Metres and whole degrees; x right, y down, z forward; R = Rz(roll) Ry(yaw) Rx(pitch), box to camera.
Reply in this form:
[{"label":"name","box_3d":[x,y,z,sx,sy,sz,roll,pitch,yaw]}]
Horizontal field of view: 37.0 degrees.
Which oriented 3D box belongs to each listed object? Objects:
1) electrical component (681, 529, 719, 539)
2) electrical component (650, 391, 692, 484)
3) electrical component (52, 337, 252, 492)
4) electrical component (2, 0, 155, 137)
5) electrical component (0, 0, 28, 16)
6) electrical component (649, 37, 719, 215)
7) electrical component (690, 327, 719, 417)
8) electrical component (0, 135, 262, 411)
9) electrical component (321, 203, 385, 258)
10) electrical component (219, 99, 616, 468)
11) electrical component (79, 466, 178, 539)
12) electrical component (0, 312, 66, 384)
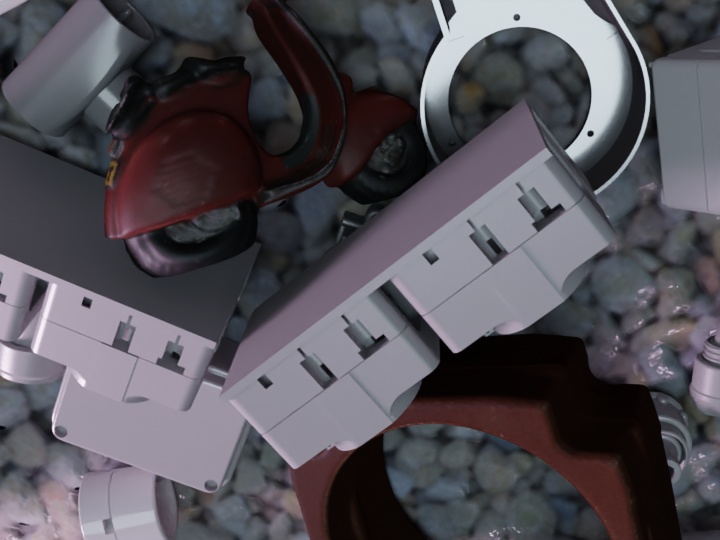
[{"label":"electrical component","box_3d":[0.206,0.204,0.664,0.077,0.043,0.079,-6,82,-7]},{"label":"electrical component","box_3d":[0.175,0.104,0.636,0.048,0.062,0.048,1,110,3]},{"label":"electrical component","box_3d":[-0.119,0.076,0.648,0.113,0.057,0.078,21,110,-4]},{"label":"electrical component","box_3d":[-0.141,-0.102,0.592,0.077,0.044,0.079,-42,102,16]},{"label":"electrical component","box_3d":[-0.171,-0.192,0.558,0.100,0.048,0.099,-24,107,12]},{"label":"electrical component","box_3d":[0.198,-0.069,0.560,0.062,0.061,0.096,-22,112,-30]},{"label":"electrical component","box_3d":[0.214,0.054,0.630,0.035,0.035,0.061,3,108,3]},{"label":"electrical component","box_3d":[-0.161,-0.002,0.592,0.186,0.105,0.060,23,120,-4]},{"label":"electrical component","box_3d":[0.000,0.000,0.613,0.048,0.055,0.066,18,110,-3]},{"label":"electrical component","box_3d":[0.028,0.008,0.526,0.186,0.105,0.060,-37,104,15]},{"label":"electrical component","box_3d":[-0.145,0.151,0.680,0.047,0.055,0.055,-11,109,4]},{"label":"electrical component","box_3d":[-0.195,0.035,0.645,0.045,0.045,0.055,14,111,-1]}]
